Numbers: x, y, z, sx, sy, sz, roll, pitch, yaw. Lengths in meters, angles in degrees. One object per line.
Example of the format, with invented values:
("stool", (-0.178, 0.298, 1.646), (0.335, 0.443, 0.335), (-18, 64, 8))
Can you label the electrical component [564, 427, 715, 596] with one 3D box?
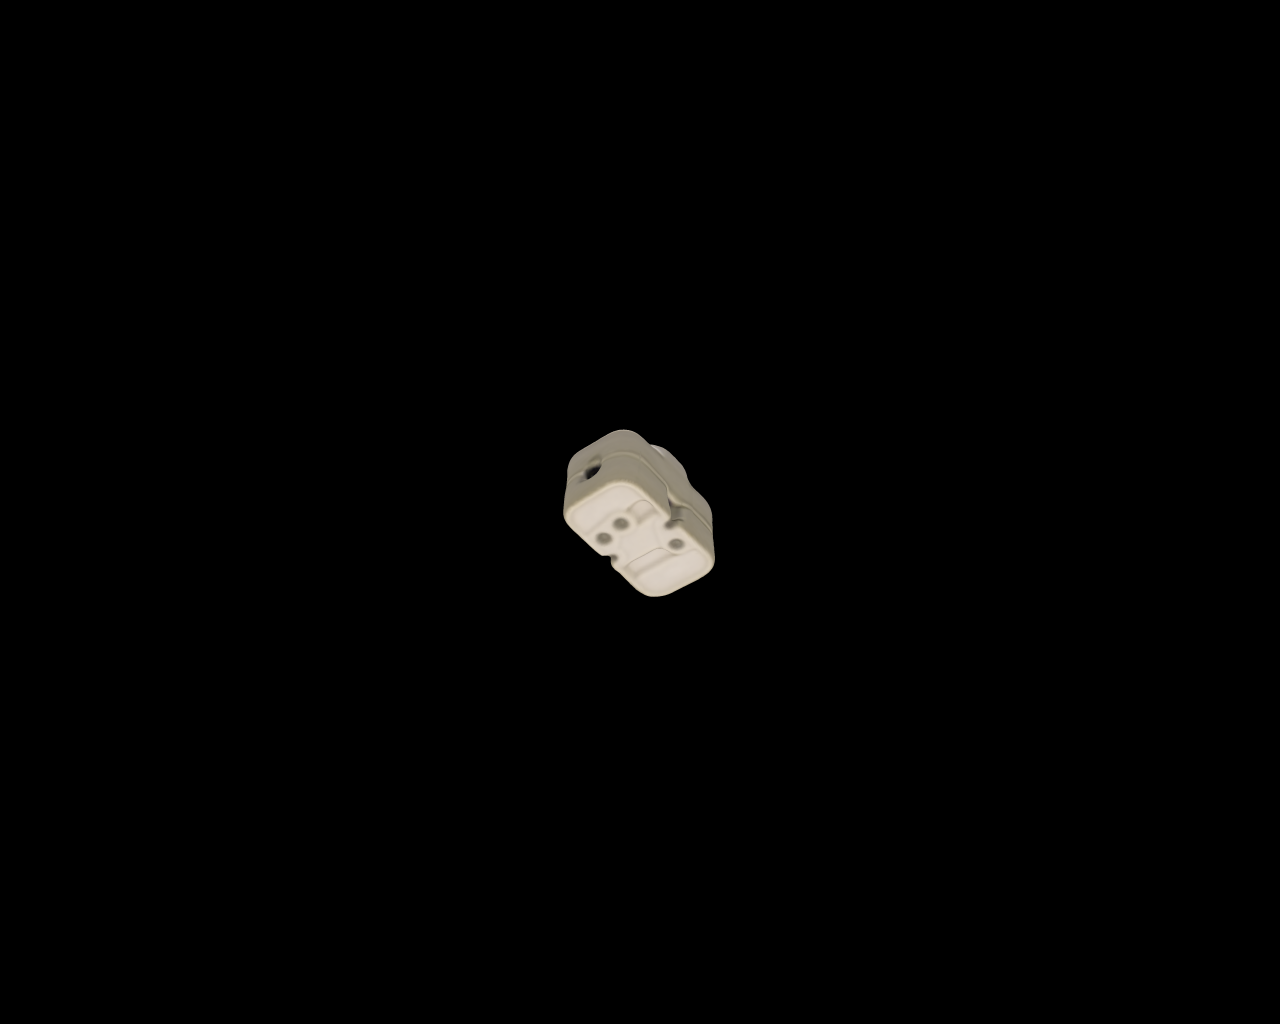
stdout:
("electrical component", (0.001, -0.003, 0.650), (0.053, 0.059, 0.095), (-30, -54, 24))
